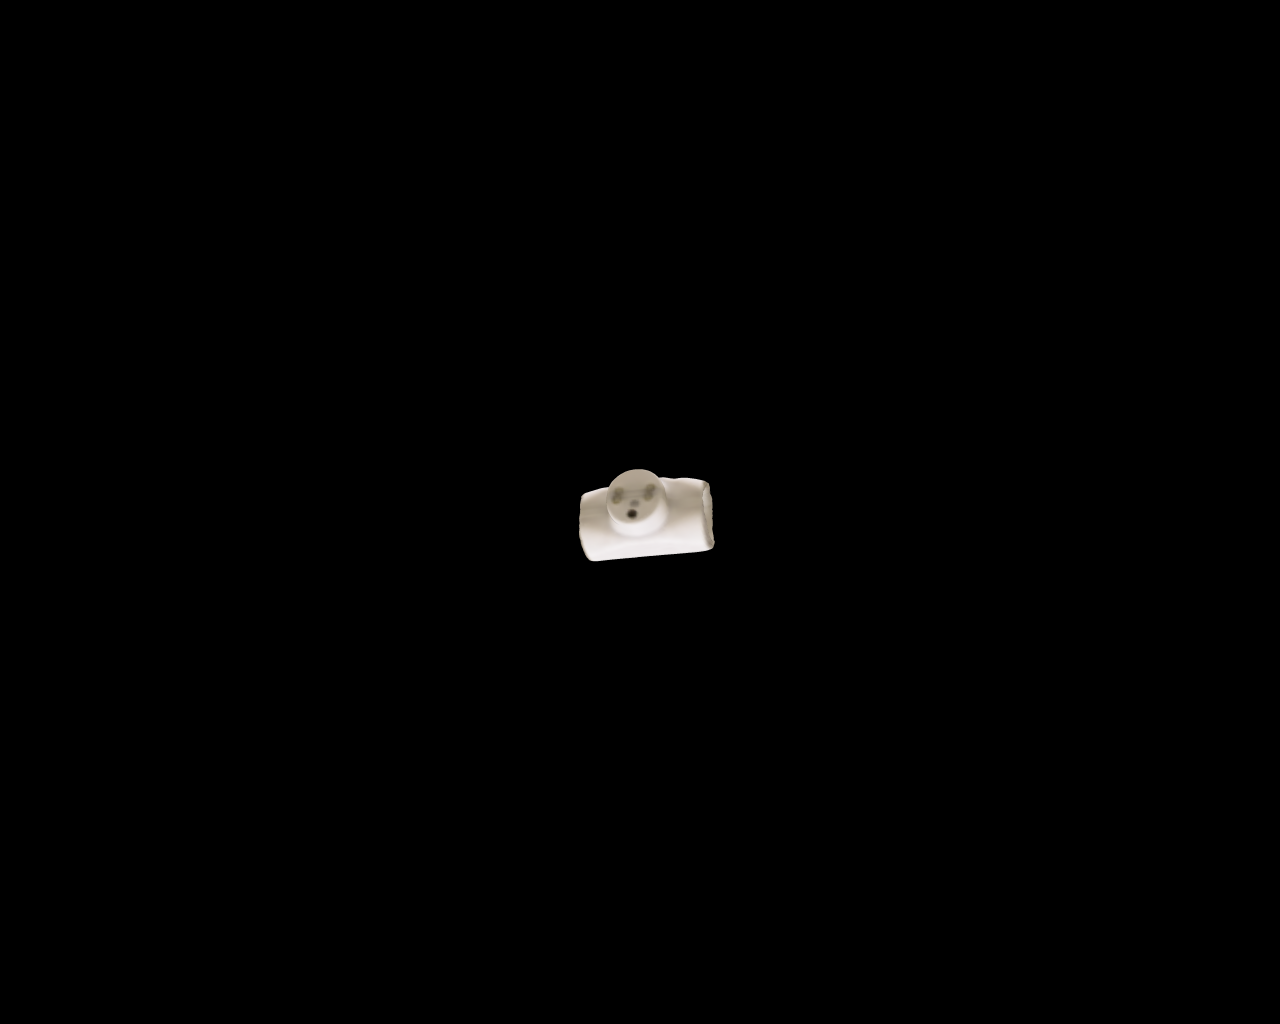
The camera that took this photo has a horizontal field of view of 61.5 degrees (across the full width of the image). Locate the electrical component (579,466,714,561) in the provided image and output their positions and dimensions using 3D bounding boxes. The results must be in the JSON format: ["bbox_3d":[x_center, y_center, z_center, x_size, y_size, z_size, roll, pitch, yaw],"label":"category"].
[{"bbox_3d":[0.001,-0.003,0.650,0.077,0.044,0.079,-6,-28,12],"label":"electrical component"}]
